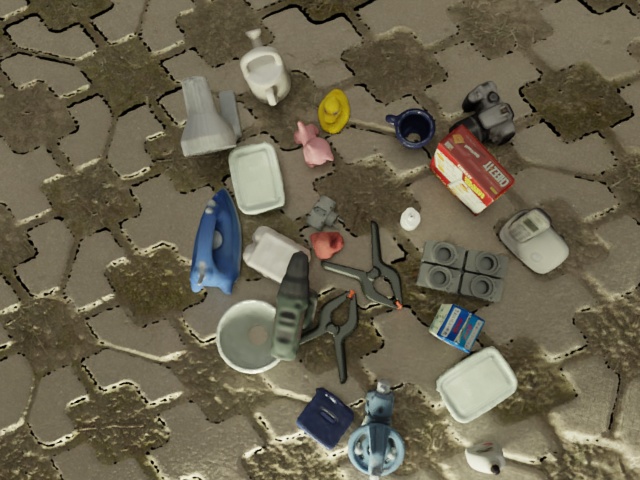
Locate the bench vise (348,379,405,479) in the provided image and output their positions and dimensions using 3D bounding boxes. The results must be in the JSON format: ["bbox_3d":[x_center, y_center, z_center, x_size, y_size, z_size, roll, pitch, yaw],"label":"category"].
[{"bbox_3d":[0.111,0.408,1.206,0.121,0.220,0.207,-11,82,4],"label":"bench vise"}]

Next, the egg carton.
[{"bbox_3d":[-0.102,0.041,1.341,0.150,0.069,0.107,28,86,7],"label":"egg carton"}]

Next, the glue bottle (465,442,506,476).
[{"bbox_3d":[0.356,0.465,1.203,0.078,0.173,0.037,-19,82,3],"label":"glue bottle"}]

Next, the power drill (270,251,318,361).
[{"bbox_3d":[-0.055,0.144,1.255,0.075,0.208,0.230,10,84,6],"label":"power drill"}]

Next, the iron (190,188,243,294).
[{"bbox_3d":[-0.249,-0.007,1.322,0.118,0.141,0.258,2,84,5],"label":"iron"}]

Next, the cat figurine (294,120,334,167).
[{"bbox_3d":[-0.017,-0.224,1.341,0.067,0.118,0.128,-30,82,1],"label":"cat figurine"}]

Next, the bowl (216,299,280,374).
[{"bbox_3d":[-0.151,0.220,1.322,0.167,0.075,0.167,-1,83,5],"label":"bowl"}]

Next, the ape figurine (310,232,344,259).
[{"bbox_3d":[0.012,0.005,1.325,0.077,0.092,0.076,27,86,7],"label":"ape figurine"}]

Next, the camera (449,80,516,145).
[{"bbox_3d":[0.366,-0.279,1.326,0.137,0.101,0.143,-25,82,1],"label":"camera"}]

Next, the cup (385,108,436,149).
[{"bbox_3d":[0.206,-0.255,1.339,0.117,0.095,0.092,22,86,7],"label":"cup"}]

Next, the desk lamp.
[{"bbox_3d":[-0.256,-0.275,1.318,0.118,0.213,0.203,-12,82,3],"label":"desk lamp"}]

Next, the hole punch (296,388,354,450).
[{"bbox_3d":[0.012,0.397,1.280,0.108,0.091,0.101,36,87,8],"label":"hole punch"}]

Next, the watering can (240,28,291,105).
[{"bbox_3d":[-0.135,-0.404,1.333,0.101,0.194,0.173,-37,82,0],"label":"watering can"}]

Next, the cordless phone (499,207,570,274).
[{"bbox_3d":[0.478,-0.004,1.242,0.147,0.185,0.094,42,88,8],"label":"cordless phone"}]

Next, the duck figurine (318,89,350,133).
[{"bbox_3d":[0.032,-0.316,1.364,0.077,0.086,0.105,13,84,6],"label":"duck figurine"}]
